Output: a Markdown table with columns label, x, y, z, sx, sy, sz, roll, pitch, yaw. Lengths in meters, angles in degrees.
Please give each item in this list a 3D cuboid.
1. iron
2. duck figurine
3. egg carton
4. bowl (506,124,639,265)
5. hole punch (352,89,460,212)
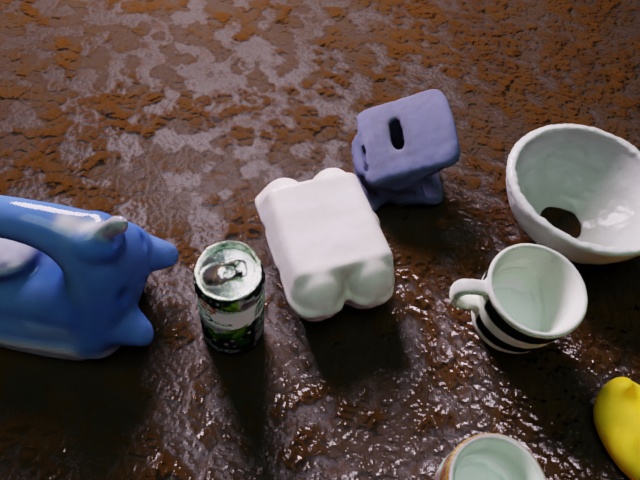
| label | x | y | z | sx | sy | sz | roll | pitch | yaw |
| --- | --- | --- | --- | --- | --- | --- | --- | --- | --- |
| iron | -0.255 | 0.008 | 0.455 | 0.258 | 0.141 | 0.118 | 8 | 56 | -1 |
| duck figurine | 0.280 | 0.151 | 0.459 | 0.078 | 0.086 | 0.104 | -27 | 63 | -22 |
| egg carton | 0.005 | 0.002 | 0.534 | 0.107 | 0.069 | 0.150 | -14 | 59 | -15 |
| bowl | 0.263 | -0.036 | 0.588 | 0.167 | 0.075 | 0.167 | 3 | 56 | -5 |
| hole punch | 0.085 | -0.095 | 0.596 | 0.101 | 0.091 | 0.108 | -1 | 57 | -7 |
